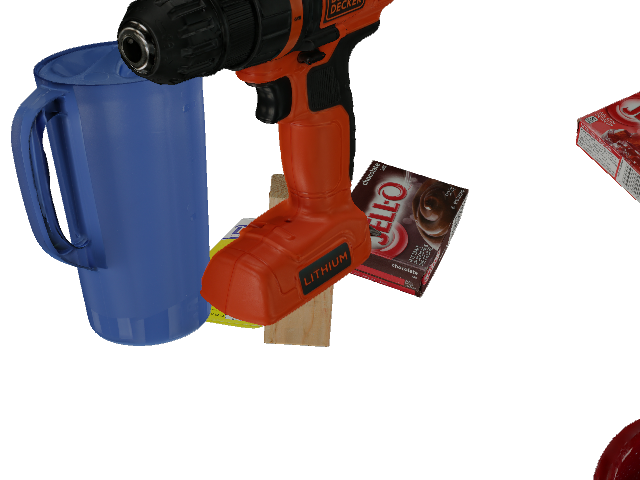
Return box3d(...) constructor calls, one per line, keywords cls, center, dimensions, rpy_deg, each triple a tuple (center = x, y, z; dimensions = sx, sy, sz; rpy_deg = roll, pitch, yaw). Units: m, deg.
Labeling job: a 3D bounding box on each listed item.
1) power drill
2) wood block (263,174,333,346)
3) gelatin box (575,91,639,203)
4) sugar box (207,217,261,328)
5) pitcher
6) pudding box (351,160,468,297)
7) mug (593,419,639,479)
box3d(cls="power drill", center=(-0.024, -0.054, 0.532), dimensions=(0.057, 0.188, 0.184), rpy_deg=(24, 37, 31))
box3d(cls="wood block", center=(-0.026, 0.025, 1.401), dimensions=(0.090, 0.206, 0.091), rpy_deg=(3, 23, -1))
box3d(cls="gelatin box", center=(0.247, -0.071, 0.799), dimensions=(0.073, 0.030, 0.089), rpy_deg=(-24, 51, -16))
box3d(cls="sugar box", center=(-0.075, 0.030, 1.142), dimensions=(0.093, 0.048, 0.176), rpy_deg=(7, 29, 17))
box3d(cls="pitcher", center=(-0.161, -0.035, 0.882), dimensions=(0.149, 0.243, 0.145), rpy_deg=(-6, 25, -6))
box3d(cls="pudding box", center=(0.063, -0.012, 0.893), dimensions=(0.090, 0.039, 0.113), rpy_deg=(19, 43, 15))
box3d(cls="mug", center=(0.146, 0.118, 0.358), dimensions=(0.117, 0.081, 0.093), rpy_deg=(5, 37, 8))
